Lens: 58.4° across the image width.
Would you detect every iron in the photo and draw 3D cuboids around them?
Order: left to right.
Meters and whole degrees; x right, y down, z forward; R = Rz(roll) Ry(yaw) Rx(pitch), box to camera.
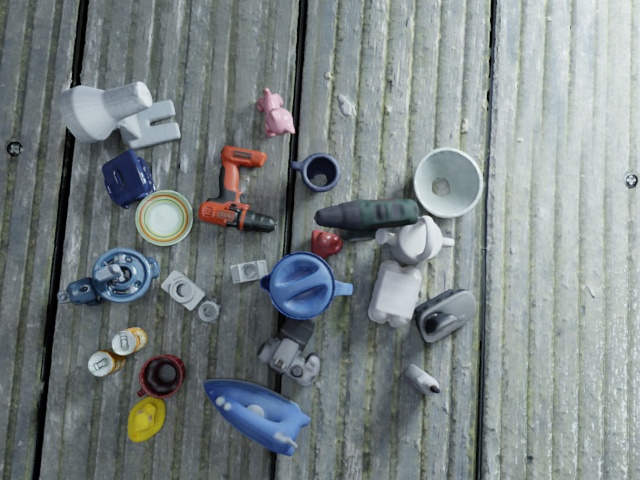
[{"bbox_3d":[-0.152,0.383,1.253,0.258,0.141,0.119,28,83,-1],"label":"iron"}]

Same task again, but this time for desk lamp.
[{"bbox_3d":[-0.434,-0.278,1.258,0.203,0.213,0.118,-15,86,-5],"label":"desk lamp"}]

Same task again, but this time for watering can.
[{"bbox_3d":[0.215,0.001,1.288,0.173,0.194,0.101,-17,86,-5],"label":"watering can"}]

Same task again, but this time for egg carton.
[{"bbox_3d":[0.176,0.127,1.336,0.107,0.069,0.150,15,84,-2],"label":"egg carton"}]

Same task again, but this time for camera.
[{"bbox_3d":[-0.053,0.242,1.294,0.143,0.100,0.137,29,83,-1],"label":"camera"}]

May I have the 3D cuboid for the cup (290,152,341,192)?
[{"bbox_3d":[-0.014,-0.153,1.336,0.118,0.095,0.092,14,84,-2],"label":"cup"}]

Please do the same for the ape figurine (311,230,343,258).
[{"bbox_3d":[0.012,0.005,1.325,0.076,0.092,0.078,-44,89,-6],"label":"ape figurine"}]

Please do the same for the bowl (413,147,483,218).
[{"bbox_3d":[0.297,-0.131,1.366,0.167,0.074,0.167,0,85,-4],"label":"bowl"}]

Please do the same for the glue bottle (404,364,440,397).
[{"bbox_3d":[0.236,0.320,1.271,0.078,0.173,0.037,43,84,1],"label":"glue bottle"}]

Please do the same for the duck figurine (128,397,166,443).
[{"bbox_3d":[-0.389,0.400,1.263,0.077,0.086,0.104,30,83,-1],"label":"duck figurine"}]

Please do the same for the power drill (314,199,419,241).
[{"bbox_3d":[0.096,-0.046,1.277,0.229,0.208,0.076,-7,85,-4],"label":"power drill"}]

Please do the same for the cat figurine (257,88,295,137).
[{"bbox_3d":[-0.103,-0.292,1.331,0.067,0.117,0.128,-20,86,-5],"label":"cat figurine"}]

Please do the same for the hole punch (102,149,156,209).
[{"bbox_3d":[-0.441,-0.137,1.306,0.101,0.091,0.109,-24,87,-6],"label":"hole punch"}]

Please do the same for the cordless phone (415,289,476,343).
[{"bbox_3d":[0.295,0.170,1.283,0.147,0.185,0.094,-32,87,-6],"label":"cordless phone"}]

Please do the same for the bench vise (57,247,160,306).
[{"bbox_3d":[-0.456,0.097,1.219,0.207,0.219,0.121,-39,88,-6],"label":"bench vise"}]
